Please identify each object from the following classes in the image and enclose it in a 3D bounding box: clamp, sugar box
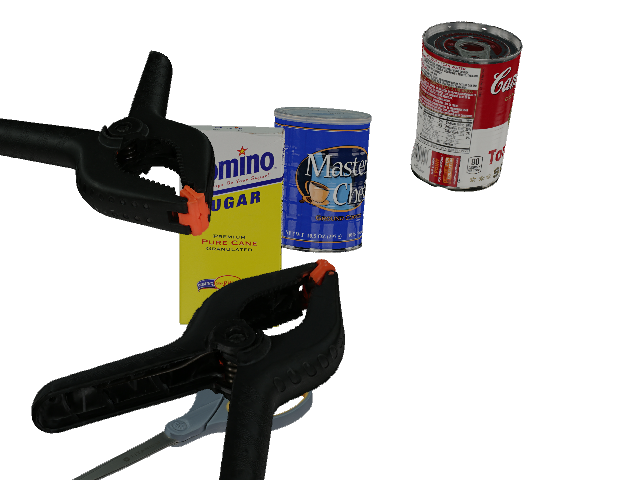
[{"bbox_3d":[-0.129,-0.070,0.743,0.164,0.036,0.210,-32,46,-29],"label":"clamp"},{"bbox_3d":[-0.079,-0.013,0.954,0.093,0.176,0.048,1,14,0],"label":"sugar box"},{"bbox_3d":[-0.035,0.066,0.507,0.120,0.039,0.171,33,48,29],"label":"clamp"}]

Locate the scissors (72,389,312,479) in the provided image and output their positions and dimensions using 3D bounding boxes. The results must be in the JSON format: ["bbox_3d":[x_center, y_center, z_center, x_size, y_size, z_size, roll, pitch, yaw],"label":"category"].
[{"bbox_3d":[-0.104,0.127,0.784,0.201,0.016,0.096,-12,33,-24],"label":"scissors"}]

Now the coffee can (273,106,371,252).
[{"bbox_3d":[-0.002,-0.067,1.133,0.103,0.140,0.103,3,12,-1],"label":"coffee can"}]

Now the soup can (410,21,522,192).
[{"bbox_3d":[0.100,-0.094,0.753,0.068,0.102,0.068,2,32,-2],"label":"soup can"}]
